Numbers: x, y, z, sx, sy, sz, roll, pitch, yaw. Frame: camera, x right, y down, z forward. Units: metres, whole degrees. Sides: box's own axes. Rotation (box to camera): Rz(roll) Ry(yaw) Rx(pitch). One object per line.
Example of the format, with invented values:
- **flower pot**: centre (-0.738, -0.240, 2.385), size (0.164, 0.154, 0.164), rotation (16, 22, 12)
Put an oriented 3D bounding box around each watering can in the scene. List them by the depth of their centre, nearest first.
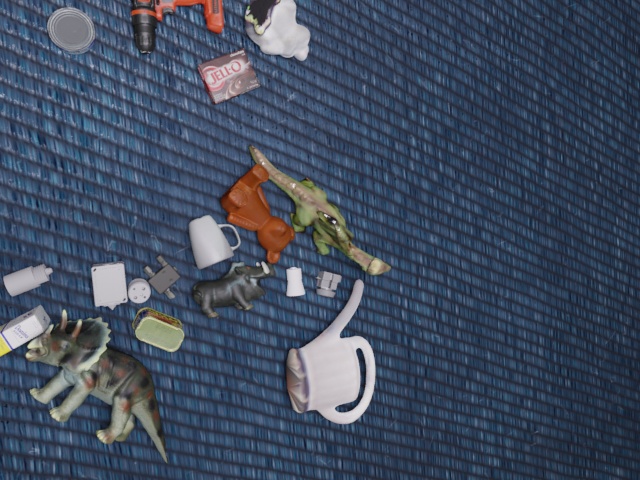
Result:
- **watering can**: centre (0.025, 0.276, 1.229), size (0.225, 0.104, 0.346), rotation (-6, 95, -20)

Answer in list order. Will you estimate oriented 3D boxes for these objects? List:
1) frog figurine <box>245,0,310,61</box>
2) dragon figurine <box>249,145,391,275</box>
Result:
- **frog figurine**: centre (-0.089, -0.483, 1.173), size (0.158, 0.123, 0.138), rotation (25, 72, -57)
- **dragon figurine**: centre (0.003, -0.057, 1.140), size (0.406, 0.244, 0.123), rotation (43, 84, -20)
